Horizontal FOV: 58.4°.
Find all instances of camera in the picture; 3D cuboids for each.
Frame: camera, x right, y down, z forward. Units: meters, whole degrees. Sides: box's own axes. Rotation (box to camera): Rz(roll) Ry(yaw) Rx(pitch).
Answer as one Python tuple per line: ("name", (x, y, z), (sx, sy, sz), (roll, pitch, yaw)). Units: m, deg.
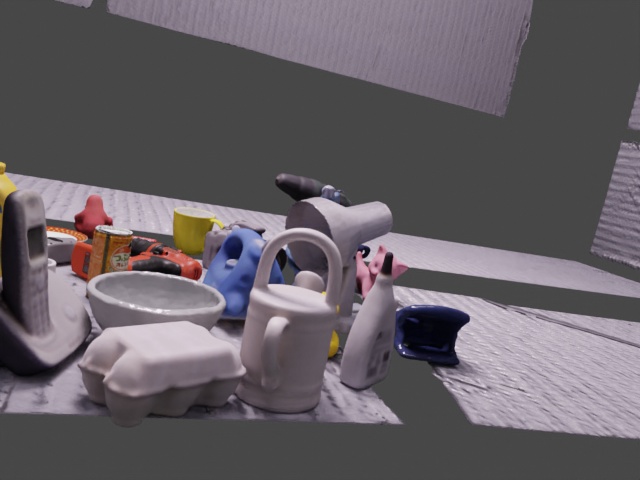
("camera", (-0.146, 0.019, 1.179), (0.136, 0.101, 0.144), (17, 10, 30))

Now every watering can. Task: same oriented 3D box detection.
("watering can", (-0.032, 0.080, 0.645), (0.101, 0.194, 0.172), (9, 9, -14))

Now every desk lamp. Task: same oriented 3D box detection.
("desk lamp", (0.037, 0.038, 0.933), (0.204, 0.213, 0.117), (3, 12, -43))

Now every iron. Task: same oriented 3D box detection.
("iron", (-0.130, 0.042, 0.926), (0.119, 0.141, 0.257), (7, 10, -27))

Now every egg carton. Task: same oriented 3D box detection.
("egg carton", (-0.156, 0.130, 0.577), (0.107, 0.069, 0.151), (19, 12, 41))

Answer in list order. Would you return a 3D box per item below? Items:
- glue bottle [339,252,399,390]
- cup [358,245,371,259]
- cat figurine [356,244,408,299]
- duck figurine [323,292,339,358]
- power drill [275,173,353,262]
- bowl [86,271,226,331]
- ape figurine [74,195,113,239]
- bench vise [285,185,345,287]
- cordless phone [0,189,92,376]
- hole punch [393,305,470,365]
("glue bottle", (0.072, 0.099, 0.726), (0.037, 0.173, 0.078), (18, 11, 36))
("cup", (0.055, 0.049, 1.262), (0.118, 0.095, 0.091), (6, 11, -32))
("cat figurine", (0.115, 0.063, 1.181), (0.067, 0.118, 0.127), (3, 12, -41))
("duck figurine", (-0.007, 0.115, 0.804), (0.077, 0.086, 0.105), (17, 11, 32))
("power drill", (-0.026, -0.046, 1.386), (0.230, 0.208, 0.075), (4, 12, -40))
("bowl", (-0.205, 0.096, 0.710), (0.167, 0.075, 0.167), (11, 9, -2))
("ape figurine", (-0.480, -0.051, 1.217), (0.078, 0.092, 0.076), (10, 9, -12))
("bench vise", (-0.002, 0.002, 1.086), (0.121, 0.220, 0.207), (11, 9, -5))
("cordless phone", (-0.297, 0.036, 0.612), (0.094, 0.185, 0.147), (10, 9, -6))
("hole punch", (0.163, 0.134, 0.888), (0.109, 0.091, 0.101), (10, 9, -12))
